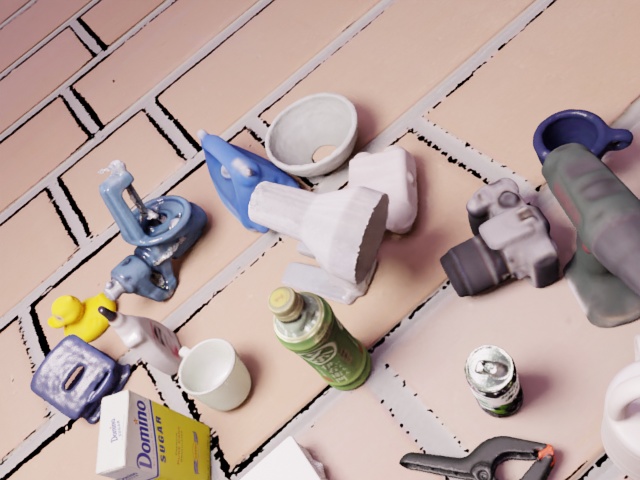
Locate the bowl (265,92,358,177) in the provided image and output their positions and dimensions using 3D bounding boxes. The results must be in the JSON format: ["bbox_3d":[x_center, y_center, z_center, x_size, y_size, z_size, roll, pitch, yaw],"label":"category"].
[{"bbox_3d":[-0.004,-0.166,0.974,0.167,0.075,0.167,-12,55,18],"label":"bowl"}]

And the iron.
[{"bbox_3d":[-0.148,-0.126,0.972,0.119,0.142,0.257,-45,52,-7],"label":"iron"}]

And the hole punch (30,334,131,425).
[{"bbox_3d":[-0.370,0.214,0.888,0.100,0.091,0.109,21,70,34],"label":"hole punch"}]

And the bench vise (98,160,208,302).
[{"bbox_3d":[-0.281,-0.010,0.909,0.121,0.220,0.207,-2,59,24],"label":"bench vise"}]

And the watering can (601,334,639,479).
[{"bbox_3d":[0.322,0.169,0.531,0.101,0.195,0.172,-27,52,7],"label":"watering can"}]

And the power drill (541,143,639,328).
[{"bbox_3d":[0.316,0.012,0.626,0.075,0.209,0.229,-23,53,10],"label":"power drill"}]

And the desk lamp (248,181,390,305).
[{"bbox_3d":[0.007,0.003,0.771,0.202,0.214,0.118,12,65,30],"label":"desk lamp"}]

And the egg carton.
[{"bbox_3d":[0.096,-0.074,0.872,0.107,0.070,0.150,-11,56,19],"label":"egg carton"}]

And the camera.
[{"bbox_3d":[0.220,0.003,0.745,0.136,0.101,0.143,-27,52,7],"label":"camera"}]

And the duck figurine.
[{"bbox_3d":[-0.407,0.121,0.968,0.104,0.086,0.077,-38,52,-2],"label":"duck figurine"}]

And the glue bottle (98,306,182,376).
[{"bbox_3d":[-0.263,0.137,0.835,0.037,0.174,0.078,-35,51,0],"label":"glue bottle"}]

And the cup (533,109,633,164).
[{"bbox_3d":[0.349,-0.113,0.764,0.117,0.095,0.092,0,59,25],"label":"cup"}]
